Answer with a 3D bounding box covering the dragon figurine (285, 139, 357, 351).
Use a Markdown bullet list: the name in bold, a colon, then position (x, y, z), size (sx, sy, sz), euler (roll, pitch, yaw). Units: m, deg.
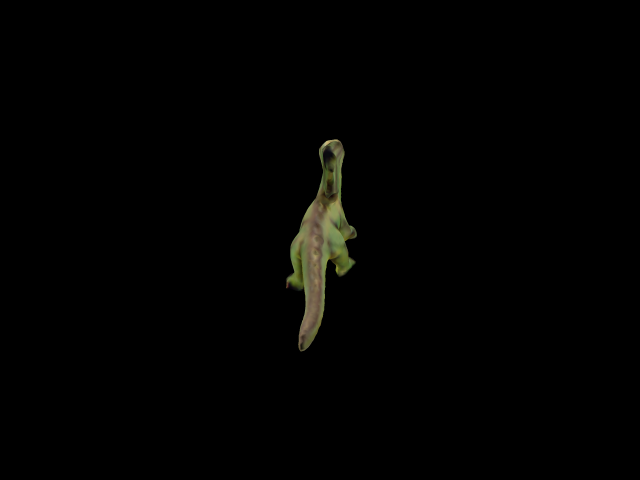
- **dragon figurine**: position (0.003, -0.043, 0.850), size (0.122, 0.237, 0.420), euler (2, 32, 3)
